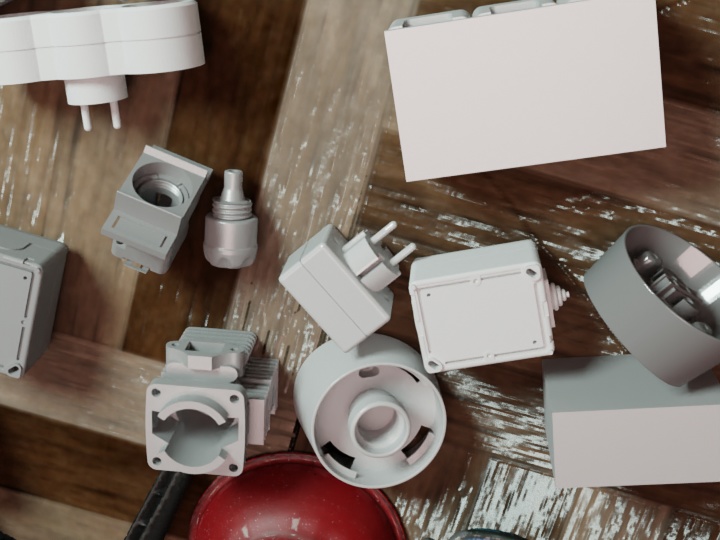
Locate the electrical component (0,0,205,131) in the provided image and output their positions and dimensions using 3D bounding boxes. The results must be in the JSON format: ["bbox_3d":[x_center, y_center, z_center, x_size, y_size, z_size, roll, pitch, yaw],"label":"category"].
[{"bbox_3d":[-0.163,-0.122,0.658,0.138,0.052,0.073,-3,108,6],"label":"electrical component"}]

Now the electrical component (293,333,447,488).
[{"bbox_3d":[0.007,0.095,0.723,0.099,0.064,0.099,-3,107,-9],"label":"electrical component"}]

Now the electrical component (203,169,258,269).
[{"bbox_3d":[-0.082,-0.034,0.691,0.035,0.035,0.061,6,106,3],"label":"electrical component"}]

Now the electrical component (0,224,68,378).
[{"bbox_3d":[-0.236,0.023,0.708,0.062,0.061,0.096,16,109,-1],"label":"electrical component"}]

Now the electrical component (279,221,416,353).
[{"bbox_3d":[0.000,0.000,0.687,0.077,0.047,0.065,-38,101,15],"label":"electrical component"}]

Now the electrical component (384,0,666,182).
[{"bbox_3d":[0.096,-0.111,0.634,0.150,0.061,0.089,-7,108,7],"label":"electrical component"}]

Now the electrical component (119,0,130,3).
[{"bbox_3d":[-0.131,-0.204,0.625,0.057,0.058,0.078,-24,91,11],"label":"electrical component"}]

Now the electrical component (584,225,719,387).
[{"bbox_3d":[0.187,0.020,0.654,0.099,0.099,0.064,43,113,-9],"label":"electrical component"}]

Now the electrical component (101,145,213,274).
[{"bbox_3d":[-0.128,-0.035,0.674,0.042,0.081,0.063,22,137,-1],"label":"electrical component"}]

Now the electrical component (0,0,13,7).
[{"bbox_3d":[-0.233,-0.204,0.633,0.062,0.061,0.096,-24,105,12],"label":"electrical component"}]

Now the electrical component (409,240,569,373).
[{"bbox_3d":[0.083,0.020,0.680,0.096,0.061,0.061,-10,107,8],"label":"electrical component"}]
